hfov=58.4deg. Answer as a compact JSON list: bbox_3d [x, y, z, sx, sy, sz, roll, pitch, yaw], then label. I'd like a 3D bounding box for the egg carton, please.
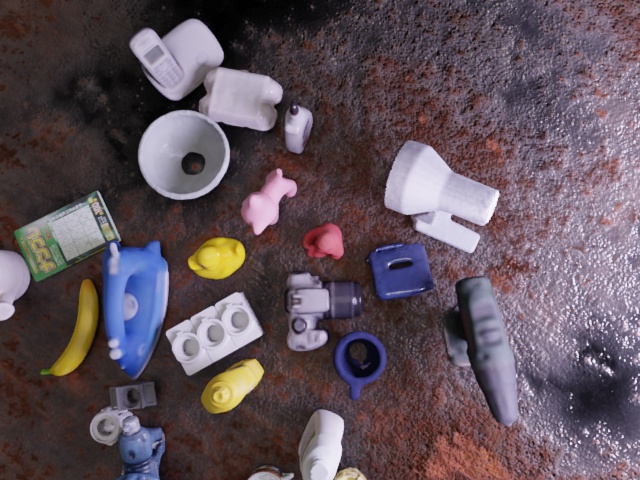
[{"bbox_3d":[-0.149,-0.265,1.080,0.150,0.069,0.107,10,85,2],"label":"egg carton"}]

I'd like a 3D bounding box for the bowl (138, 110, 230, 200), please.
[{"bbox_3d":[-0.247,-0.152,1.069,0.167,0.075,0.167,0,85,1],"label":"bowl"}]

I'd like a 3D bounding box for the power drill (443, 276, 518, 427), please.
[{"bbox_3d":[0.267,0.176,0.959,0.075,0.208,0.230,-11,84,1],"label":"power drill"}]

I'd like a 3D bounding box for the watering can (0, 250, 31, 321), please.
[{"bbox_3d":[-0.595,0.065,0.997,0.173,0.194,0.101,24,86,4],"label":"watering can"}]

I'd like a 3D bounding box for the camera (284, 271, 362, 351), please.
[{"bbox_3d":[0.008,0.125,1.024,0.136,0.101,0.143,-3,85,1],"label":"camera"}]

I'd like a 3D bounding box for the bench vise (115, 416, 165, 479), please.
[{"bbox_3d":[-0.322,0.411,0.945,0.121,0.220,0.207,-26,84,-1],"label":"bench vise"}]

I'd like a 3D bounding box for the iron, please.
[{"bbox_3d":[-0.345,0.125,1.012,0.118,0.141,0.258,-1,85,2],"label":"iron"}]

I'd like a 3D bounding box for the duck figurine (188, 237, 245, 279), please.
[{"bbox_3d":[-0.191,0.031,1.045,0.104,0.086,0.077,-17,84,0],"label":"duck figurine"}]

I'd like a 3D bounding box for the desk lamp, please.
[{"bbox_3d":[0.210,-0.072,0.981,0.203,0.213,0.118,23,86,4],"label":"desk lamp"}]

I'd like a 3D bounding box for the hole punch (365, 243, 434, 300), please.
[{"bbox_3d":[0.141,0.055,1.032,0.108,0.091,0.101,-11,84,0],"label":"hole punch"}]

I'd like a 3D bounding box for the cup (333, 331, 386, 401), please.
[{"bbox_3d":[0.067,0.219,1.017,0.091,0.095,0.118,7,85,2],"label":"cup"}]

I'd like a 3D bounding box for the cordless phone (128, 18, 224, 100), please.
[{"bbox_3d":[-0.261,-0.345,1.032,0.147,0.185,0.094,-45,85,-3],"label":"cordless phone"}]

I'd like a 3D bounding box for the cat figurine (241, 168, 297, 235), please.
[{"bbox_3d":[-0.099,-0.073,1.036,0.067,0.118,0.128,29,86,4],"label":"cat figurine"}]

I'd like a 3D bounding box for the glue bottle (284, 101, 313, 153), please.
[{"bbox_3d":[-0.042,-0.211,1.020,0.037,0.173,0.078,15,85,3],"label":"glue bottle"}]

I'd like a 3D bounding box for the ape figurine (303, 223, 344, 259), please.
[{"bbox_3d":[0.010,0.004,1.040,0.078,0.092,0.076,38,87,5],"label":"ape figurine"}]
